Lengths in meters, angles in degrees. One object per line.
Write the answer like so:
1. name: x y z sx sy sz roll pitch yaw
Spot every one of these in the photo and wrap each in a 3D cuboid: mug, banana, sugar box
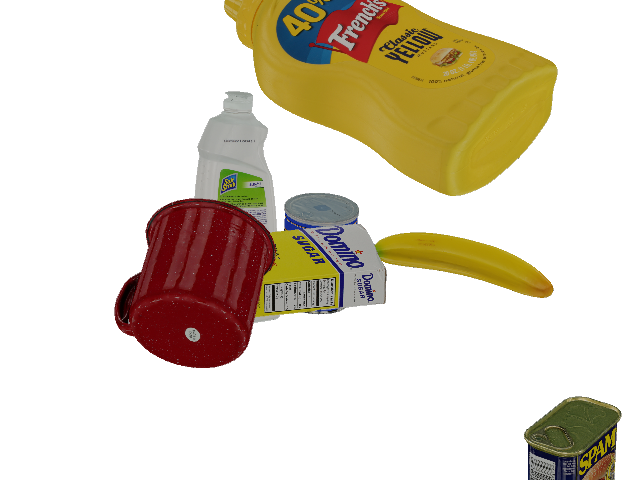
1. mug: -0.093 0.035 0.729 0.117 0.081 0.093 -13 -46 24
2. banana: 0.140 0.024 1.096 0.198 0.037 0.069 9 35 11
3. sugar box: -0.035 0.028 0.989 0.176 0.048 0.093 -8 30 -10

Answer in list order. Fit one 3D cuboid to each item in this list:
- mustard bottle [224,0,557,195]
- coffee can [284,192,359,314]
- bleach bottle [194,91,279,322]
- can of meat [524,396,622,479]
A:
1. mustard bottle: 0.022 -0.096 0.571 0.192 0.058 0.096 30 53 29
2. coffee can: -0.002 0.017 1.485 0.103 0.140 0.103 3 25 -2
3. bleach bottle: -0.088 -0.036 1.168 0.102 0.251 0.068 -4 17 -29
4. can of meat: 0.230 0.204 0.975 0.058 0.084 0.101 14 26 39
